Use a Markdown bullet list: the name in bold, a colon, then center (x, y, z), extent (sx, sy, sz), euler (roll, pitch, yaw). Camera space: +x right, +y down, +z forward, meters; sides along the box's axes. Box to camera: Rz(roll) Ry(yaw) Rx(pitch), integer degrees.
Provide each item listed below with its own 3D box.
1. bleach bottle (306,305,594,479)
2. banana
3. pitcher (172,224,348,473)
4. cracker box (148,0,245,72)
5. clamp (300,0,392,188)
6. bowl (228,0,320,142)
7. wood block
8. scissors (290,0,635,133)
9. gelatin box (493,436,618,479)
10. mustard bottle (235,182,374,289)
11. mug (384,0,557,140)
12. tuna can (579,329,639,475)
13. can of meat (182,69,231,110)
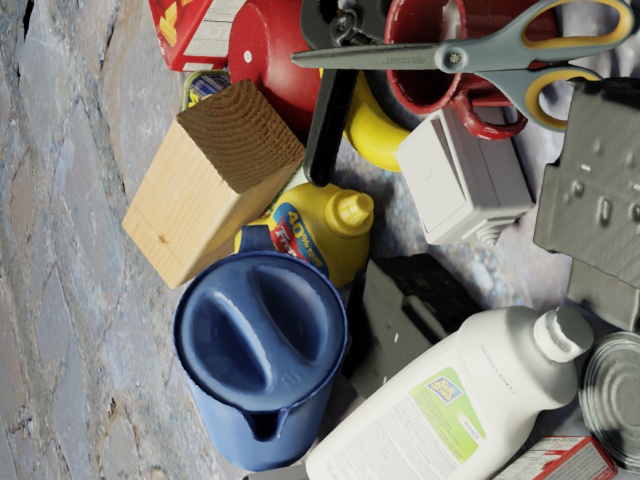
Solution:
- **bleach bottle**: center (0.090, 0.122, 0.700), extent (0.102, 0.067, 0.251), euler (51, 134, 8)
- **banana**: center (0.040, -0.113, 0.869), extent (0.070, 0.037, 0.198), euler (-48, 50, 15)
- **pitcher**: center (-0.049, 0.107, 0.913), extent (0.145, 0.149, 0.243), euler (37, 158, 15)
- **cracker box**: center (-0.112, -0.296, 1.077), extent (0.214, 0.072, 0.164), euler (-47, 54, 52)
- **clamp**: center (0.024, -0.154, 0.847), extent (0.165, 0.036, 0.210), euler (-40, 52, 26)
- **bowl**: center (-0.042, -0.171, 0.986), extent (0.162, 0.055, 0.162), euler (16, 108, 60)
- **wood block**: center (-0.105, -0.047, 0.998), extent (0.091, 0.090, 0.206), euler (52, 146, 6)
- **scissors**: center (0.091, -0.094, 0.643), extent (0.016, 0.202, 0.096), euler (-96, -10, -64)
- **gelatin box**: center (0.126, 0.154, 0.642), extent (0.030, 0.089, 0.073), euler (54, 166, 4)
- **mustard bottle**: center (-0.007, 0.001, 0.939), extent (0.096, 0.058, 0.192), euler (62, 146, 6)
- **mug**: center (0.104, -0.119, 0.699), extent (0.093, 0.081, 0.117), euler (-48, 52, 53)
- **tuna can**: center (0.191, 0.092, 0.622), extent (0.086, 0.033, 0.086), euler (15, 107, 60)
- **can of meat**: center (-0.100, -0.114, 1.099), extent (0.084, 0.057, 0.102), euler (41, 129, 48)
